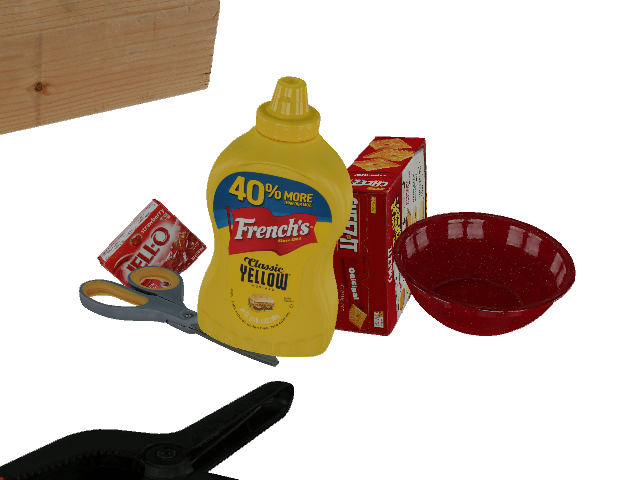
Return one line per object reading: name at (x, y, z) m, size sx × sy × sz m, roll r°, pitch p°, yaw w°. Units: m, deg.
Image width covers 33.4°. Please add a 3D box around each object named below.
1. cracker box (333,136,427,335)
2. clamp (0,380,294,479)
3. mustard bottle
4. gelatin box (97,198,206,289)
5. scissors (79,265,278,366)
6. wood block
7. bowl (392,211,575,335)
cracker box at (0.068, -0.012, 1.201) m, size 0.072 × 0.164 × 0.213 m, roll 4°, pitch 21°, yaw 16°
clamp at (-0.082, 0.126, 0.584) m, size 0.209 × 0.036 × 0.165 m, roll -1°, pitch 20°, yaw -15°
mustard bottle at (-0.028, -0.016, 0.711) m, size 0.096 × 0.192 × 0.058 m, roll 12°, pitch 29°, yaw 9°
gelatin box at (-0.176, 0.013, 1.116) m, size 0.073 × 0.089 × 0.030 m, roll 46°, pitch -6°, yaw -28°
scissors at (-0.104, 0.057, 0.879) m, size 0.202 × 0.016 × 0.096 m, roll 13°, pitch 26°, yaw 22°
wood block at (-0.193, -0.158, 0.842) m, size 0.205 × 0.091 × 0.090 m, roll -19°, pitch 49°, yaw -34°
bowl at (0.143, 0.037, 0.958) m, size 0.162 × 0.055 × 0.162 m, roll 2°, pitch 32°, yaw -2°
